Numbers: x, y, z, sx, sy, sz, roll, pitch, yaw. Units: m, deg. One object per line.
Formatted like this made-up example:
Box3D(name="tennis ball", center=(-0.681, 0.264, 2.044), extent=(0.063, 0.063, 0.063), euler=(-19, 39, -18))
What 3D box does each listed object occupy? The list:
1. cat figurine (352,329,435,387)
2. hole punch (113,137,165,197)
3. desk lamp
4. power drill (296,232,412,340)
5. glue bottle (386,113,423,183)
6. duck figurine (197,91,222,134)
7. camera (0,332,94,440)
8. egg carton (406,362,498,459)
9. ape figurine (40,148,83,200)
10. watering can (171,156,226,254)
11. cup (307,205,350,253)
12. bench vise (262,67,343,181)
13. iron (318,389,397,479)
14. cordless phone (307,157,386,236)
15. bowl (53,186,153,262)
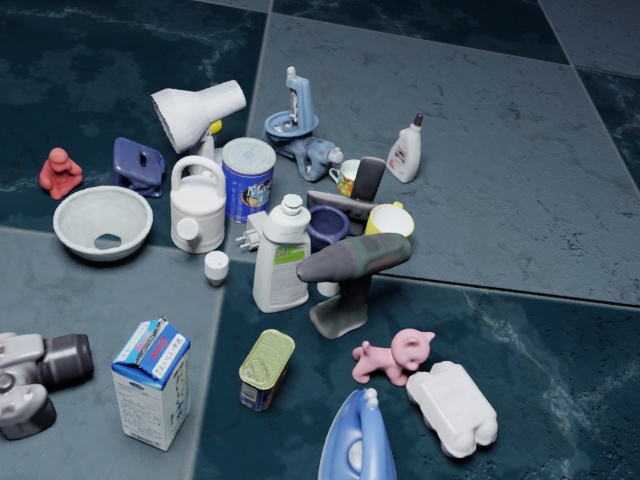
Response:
Box3D(name="cat figurine", center=(0.124, 0.185, 0.946), extent=(0.128, 0.118, 0.067), euler=(5, 47, -9))
Box3D(name="hole punch", center=(-0.363, -0.149, 1.152), extent=(0.101, 0.091, 0.108), euler=(-2, 49, -15))
Box3D(name="desk lamp", center=(-0.232, -0.220, 1.164), extent=(0.204, 0.213, 0.117), euler=(-17, 54, -26))
Box3D(name="power drill", center=(0.046, 0.074, 0.966), extent=(0.230, 0.208, 0.075), euler=(-23, 57, -30))
Box3D(name="glue bottle", center=(0.200, -0.213, 1.288), extent=(0.037, 0.173, 0.078), euler=(-25, 58, -31))
Box3D(name="duck figurine", center=(-0.272, -0.302, 1.317), extent=(0.104, 0.086, 0.078), euler=(33, 50, 17))
Box3D(name="camera", center=(-0.402, 0.189, 0.829), extent=(0.137, 0.101, 0.143), euler=(-12, 52, -22))
Box3D(name="egg carton", center=(0.212, 0.271, 0.922), extent=(0.107, 0.069, 0.150), euler=(-17, 54, -26))
Box3D(name="ape figurine", center=(-0.503, -0.137, 1.108), extent=(0.078, 0.092, 0.076), euler=(-8, 51, -19))
Box3D(name="watering can", center=(-0.220, -0.067, 1.041), extent=(0.101, 0.194, 0.172), euler=(-7, 50, -19))
Box3D(name="cup", center=(0.010, 0.004, 1.099), extent=(0.092, 0.095, 0.117), euler=(-8, 51, -20))
Box3D(name="bench vise", center=(-0.026, -0.253, 1.239), extent=(0.207, 0.220, 0.122), euler=(23, 47, 8))
Box3D(name="iron", center=(0.064, 0.302, 0.809), extent=(0.118, 0.141, 0.258), euler=(8, 47, -6))
Box3D(name="cordless phone", center=(0.052, -0.105, 1.147), extent=(0.147, 0.185, 0.094), euler=(8, 47, -6))
Box3D(name="bowl", center=(-0.387, -0.017, 1.038), extent=(0.167, 0.075, 0.167), euler=(7, 47, -7))
